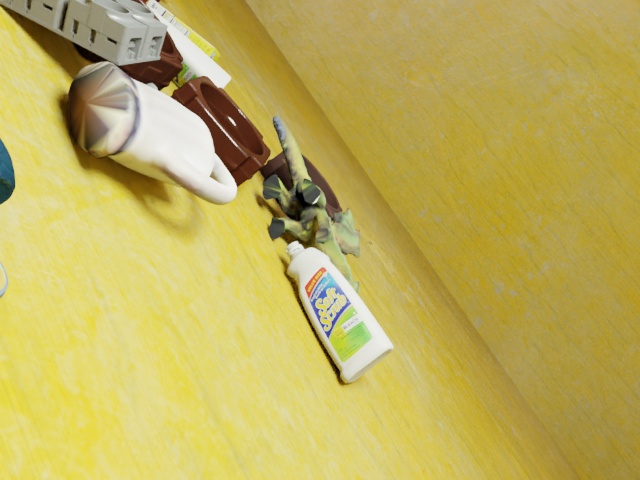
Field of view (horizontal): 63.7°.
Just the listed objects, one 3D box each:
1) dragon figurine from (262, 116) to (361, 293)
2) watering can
[{"bbox_3d":[0.003,-0.054,1.073,0.121,0.418,0.240,-22,-29,25],"label":"dragon figurine"},{"bbox_3d":[-0.244,-0.167,0.717,0.353,0.103,0.222,47,13,33],"label":"watering can"}]
